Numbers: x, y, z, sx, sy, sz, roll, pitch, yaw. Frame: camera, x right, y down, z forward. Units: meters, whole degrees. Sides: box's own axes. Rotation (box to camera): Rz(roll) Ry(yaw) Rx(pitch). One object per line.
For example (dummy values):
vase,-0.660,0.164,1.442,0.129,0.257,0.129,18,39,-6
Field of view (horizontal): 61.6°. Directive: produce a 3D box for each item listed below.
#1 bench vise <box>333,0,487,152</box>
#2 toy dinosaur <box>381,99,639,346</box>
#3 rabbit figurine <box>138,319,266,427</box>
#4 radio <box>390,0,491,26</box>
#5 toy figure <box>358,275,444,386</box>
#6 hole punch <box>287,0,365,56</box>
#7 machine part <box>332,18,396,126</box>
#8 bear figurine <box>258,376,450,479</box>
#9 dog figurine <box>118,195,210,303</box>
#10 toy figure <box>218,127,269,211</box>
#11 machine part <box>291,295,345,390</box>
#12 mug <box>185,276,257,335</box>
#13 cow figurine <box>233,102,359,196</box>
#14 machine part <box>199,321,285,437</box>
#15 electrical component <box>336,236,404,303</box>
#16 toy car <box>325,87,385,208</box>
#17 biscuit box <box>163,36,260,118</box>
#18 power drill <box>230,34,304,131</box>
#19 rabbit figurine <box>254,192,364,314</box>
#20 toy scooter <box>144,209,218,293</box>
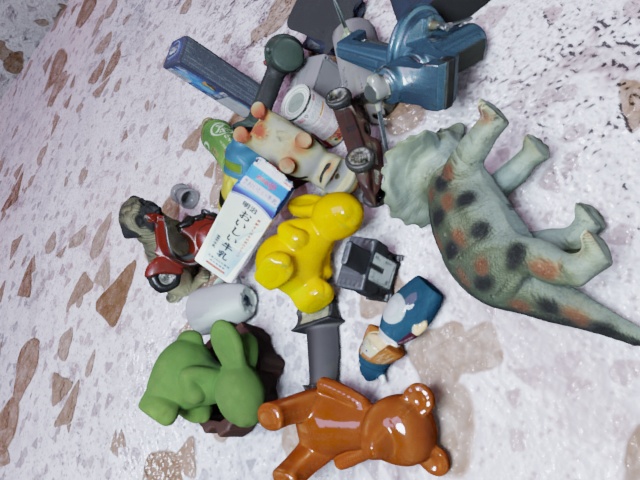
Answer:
bench vise,0.104,-0.251,0.750,0.223,0.128,0.241,-42,50,-20
toy dinosaur,0.195,-0.008,0.607,0.192,0.131,0.405,-46,49,35
rabbit figurine,-0.141,0.201,0.767,0.170,0.121,0.159,9,70,29
radio,0.212,-0.410,0.803,0.229,0.073,0.131,-33,50,26
toy figure,0.094,0.116,0.685,0.154,0.058,0.064,-54,5,13
hole punch,0.017,-0.401,0.987,0.116,0.092,0.142,27,88,17
machine part,0.069,-0.276,0.872,0.079,0.079,0.243,-29,54,32
bear figurine,0.041,0.232,0.634,0.196,0.132,0.120,-7,96,46
dog figurine,-0.310,0.022,1.014,0.121,0.190,0.172,1,74,44
toy figure,-0.137,-0.113,0.963,0.089,0.082,0.180,-126,40,-60
machine part,-0.001,0.150,0.771,0.084,0.039,0.139,-23,54,25
mug,-0.159,0.105,0.922,0.107,0.080,0.109,-14,38,28
cow figurine,-0.024,-0.125,0.826,0.195,0.127,0.085,34,98,20
machine part,-0.134,0.219,0.853,0.179,0.056,0.179,-21,57,37
electrical component,0.056,0.035,0.710,0.048,0.119,0.075,6,78,45
toy car,0.056,-0.131,0.741,0.053,0.089,0.202,-21,48,7
biscuit box,-0.203,-0.317,1.059,0.059,0.202,0.063,0,70,46
power drill,-0.095,-0.289,1.019,0.207,0.086,0.232,-62,18,3
rabbit figurine,-0.002,-0.002,0.778,0.173,0.122,0.162,-48,19,21
toy scooter,-0.238,-0.002,0.950,0.075,0.184,0.135,-5,110,56
